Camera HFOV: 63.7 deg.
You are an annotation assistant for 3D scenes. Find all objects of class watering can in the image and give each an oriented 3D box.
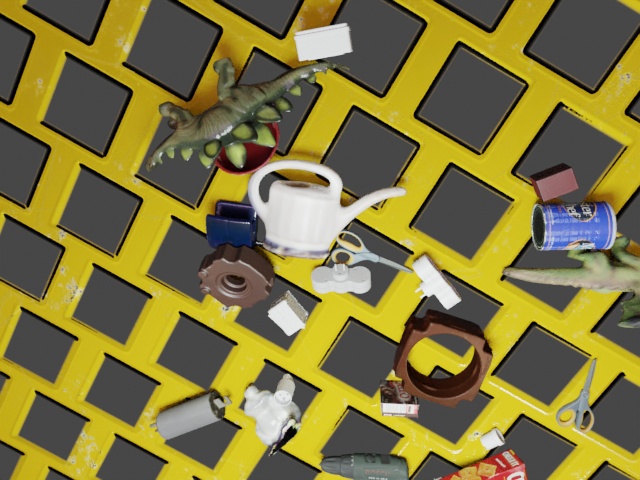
[{"bbox_3d":[0.003,-0.058,1.148,0.348,0.105,0.221,11,108,4],"label":"watering can"}]

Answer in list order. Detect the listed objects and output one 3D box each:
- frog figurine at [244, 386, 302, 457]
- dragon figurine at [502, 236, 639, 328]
[{"bbox_3d":[-0.130,0.447,1.327,0.161,0.123,0.135,39,122,31],"label":"frog figurine"},{"bbox_3d":[0.612,0.099,1.059,0.410,0.247,0.120,-8,112,7],"label":"dragon figurine"}]
